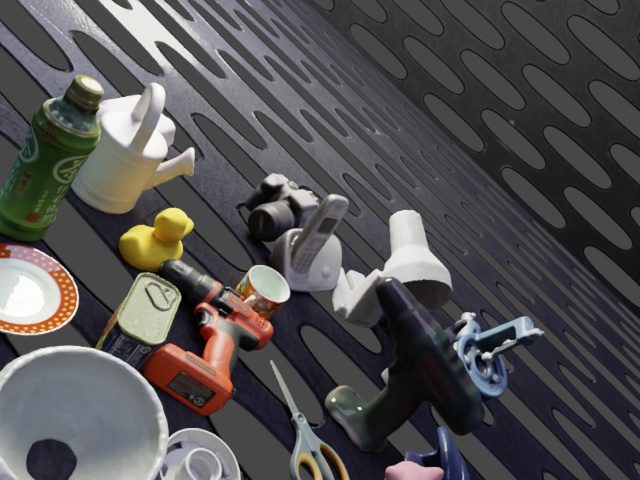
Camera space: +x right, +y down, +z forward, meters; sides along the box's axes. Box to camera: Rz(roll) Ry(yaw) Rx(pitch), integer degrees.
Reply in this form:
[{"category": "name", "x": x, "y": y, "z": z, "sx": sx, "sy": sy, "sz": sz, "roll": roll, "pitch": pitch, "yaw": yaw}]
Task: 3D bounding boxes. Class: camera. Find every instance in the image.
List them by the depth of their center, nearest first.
[{"category": "camera", "x": -0.075, "y": -0.056, "z": 1.051, "sx": 0.143, "sy": 0.100, "sz": 0.137, "roll": 48, "pitch": 28, "yaw": 13}]

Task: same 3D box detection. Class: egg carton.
[{"category": "egg carton", "x": -0.315, "y": -0.186, "z": 0.963, "sx": 0.107, "sy": 0.069, "sz": 0.150, "roll": 41, "pitch": 27, "yaw": 0}]

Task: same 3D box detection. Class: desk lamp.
[{"category": "desk lamp", "x": 0.118, "y": 0.062, "z": 1.006, "sx": 0.118, "sy": 0.213, "sz": 0.203, "roll": 22, "pitch": 32, "yaw": -33}]

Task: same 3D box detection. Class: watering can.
[{"category": "watering can", "x": -0.264, "y": -0.137, "z": 0.819, "sx": 0.173, "sy": 0.193, "sz": 0.100, "roll": 7, "pitch": 43, "yaw": -48}]

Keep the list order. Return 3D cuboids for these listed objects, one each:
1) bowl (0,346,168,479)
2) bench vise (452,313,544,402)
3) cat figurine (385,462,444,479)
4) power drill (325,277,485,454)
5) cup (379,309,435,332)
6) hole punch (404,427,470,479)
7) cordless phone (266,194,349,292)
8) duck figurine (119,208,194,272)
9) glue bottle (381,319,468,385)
[{"category": "bowl", "x": -0.230, "y": 0.184, "z": 0.523, "sx": 0.168, "sy": 0.074, "sz": 0.167, "roll": 32, "pitch": 29, "yaw": -19}, {"category": "bench vise", "x": 0.294, "y": 0.188, "z": 1.045, "sx": 0.122, "sy": 0.219, "sz": 0.207, "roll": 24, "pitch": 32, "yaw": -31}, {"category": "cat figurine", "x": 0.119, "y": 0.333, "z": 0.714, "sx": 0.128, "sy": 0.117, "sz": 0.067, "roll": 45, "pitch": 27, "yaw": 6}, {"category": "power drill", "x": 0.106, "y": 0.194, "z": 0.803, "sx": 0.229, "sy": 0.208, "sz": 0.076, "roll": 47, "pitch": 27, "yaw": 10}, {"category": "cup", "x": 0.147, "y": 0.133, "z": 1.072, "sx": 0.091, "sy": 0.095, "sz": 0.118, "roll": 52, "pitch": 29, "yaw": 19}, {"category": "hole punch", "x": 0.182, "y": 0.339, "z": 0.817, "sx": 0.101, "sy": 0.091, "sz": 0.108, "roll": 35, "pitch": 28, "yaw": -13}, {"category": "cordless phone", "x": 0.009, "y": 0.004, "z": 0.981, "sx": 0.148, "sy": 0.185, "sz": 0.094, "roll": 4, "pitch": 45, "yaw": -50}, {"category": "duck figurine", "x": -0.223, "y": -0.008, "z": 0.803, "sx": 0.077, "sy": 0.086, "sz": 0.105, "roll": 50, "pitch": 28, "yaw": 17}, {"category": "glue bottle", "x": 0.181, "y": 0.186, "z": 0.951, "sx": 0.078, "sy": 0.173, "sz": 0.037, "roll": 8, "pitch": 42, "yaw": -48}]
